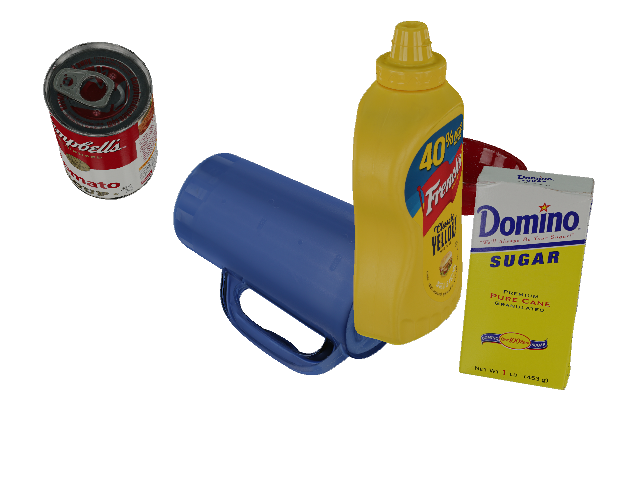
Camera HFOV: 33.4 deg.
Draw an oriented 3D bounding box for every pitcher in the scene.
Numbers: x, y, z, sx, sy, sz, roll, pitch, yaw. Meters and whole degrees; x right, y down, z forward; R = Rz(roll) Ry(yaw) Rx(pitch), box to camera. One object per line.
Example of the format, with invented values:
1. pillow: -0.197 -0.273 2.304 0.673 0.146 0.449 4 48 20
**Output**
1. pitcher: -0.032 0.014 1.046 0.243 0.145 0.149 27 29 28

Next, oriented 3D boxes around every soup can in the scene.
1. soup can: -0.145 -0.078 0.717 0.068 0.068 0.102 0 -22 -6

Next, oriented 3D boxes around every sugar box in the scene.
1. sugar box: 0.169 0.031 0.885 0.093 0.176 0.048 7 24 15

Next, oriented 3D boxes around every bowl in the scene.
1. bowl: 0.155 -0.072 1.238 0.162 0.055 0.162 8 24 -4

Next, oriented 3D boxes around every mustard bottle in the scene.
1. mustard bottle: 0.055 -0.039 0.652 0.058 0.192 0.096 15 32 30
